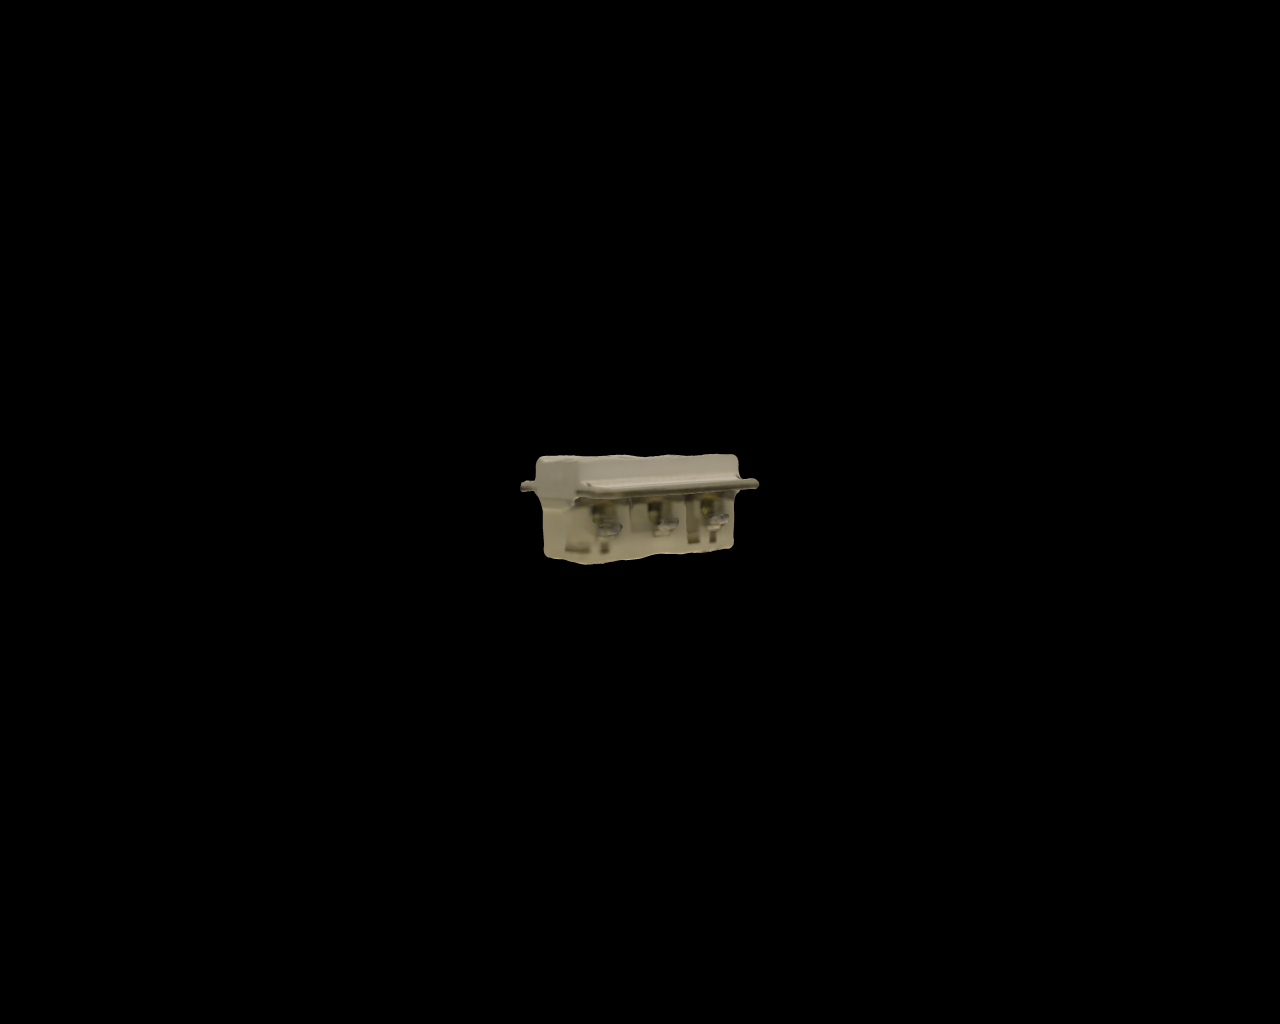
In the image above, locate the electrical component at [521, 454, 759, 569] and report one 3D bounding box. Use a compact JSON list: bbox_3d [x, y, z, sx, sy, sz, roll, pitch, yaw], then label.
[{"bbox_3d":[0.001,-0.003,0.650,0.121,0.063,0.078,-3,5,-37],"label":"electrical component"}]
